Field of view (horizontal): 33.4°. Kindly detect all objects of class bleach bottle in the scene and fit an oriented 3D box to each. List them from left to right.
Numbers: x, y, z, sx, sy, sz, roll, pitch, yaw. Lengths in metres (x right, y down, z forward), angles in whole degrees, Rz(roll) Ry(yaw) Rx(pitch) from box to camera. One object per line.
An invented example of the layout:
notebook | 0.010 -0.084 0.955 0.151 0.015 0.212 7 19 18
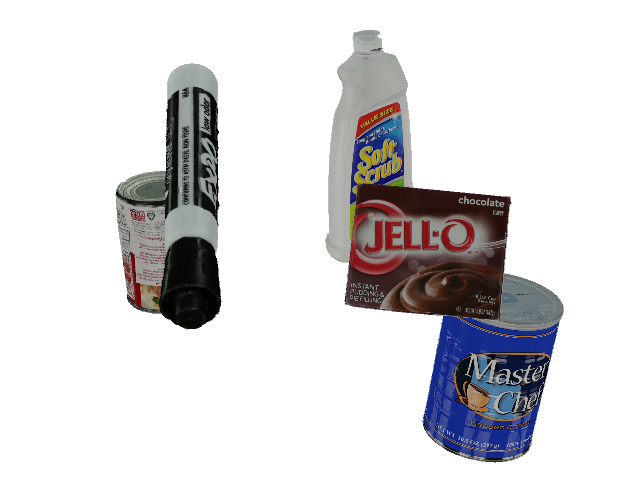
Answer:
bleach bottle | 0.050 -0.105 1.184 0.102 0.251 0.068 -10 24 -12

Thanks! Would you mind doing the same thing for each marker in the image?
marker | -0.043 -0.018 0.359 0.020 0.020 0.121 0 43 -7

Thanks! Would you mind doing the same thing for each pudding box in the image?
pudding box | 0.078 0.009 0.776 0.113 0.090 0.039 5 -5 5

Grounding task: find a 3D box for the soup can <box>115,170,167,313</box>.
soup can | -0.133 0.001 0.895 0.068 0.102 0.068 -1 25 0

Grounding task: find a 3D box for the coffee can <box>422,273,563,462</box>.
coffee can | 0.154 0.112 0.963 0.103 0.140 0.103 6 23 -3
